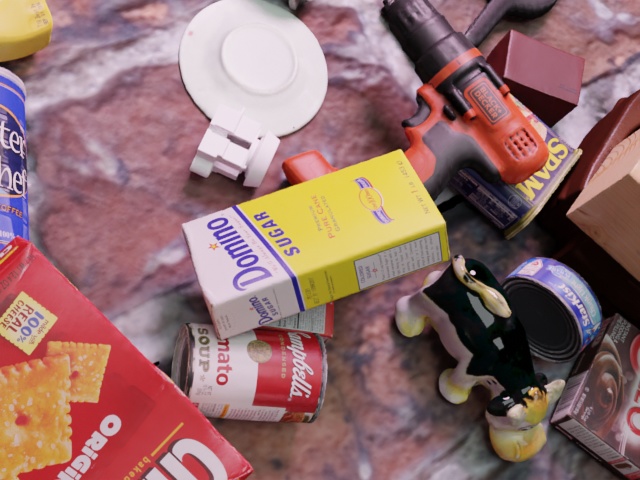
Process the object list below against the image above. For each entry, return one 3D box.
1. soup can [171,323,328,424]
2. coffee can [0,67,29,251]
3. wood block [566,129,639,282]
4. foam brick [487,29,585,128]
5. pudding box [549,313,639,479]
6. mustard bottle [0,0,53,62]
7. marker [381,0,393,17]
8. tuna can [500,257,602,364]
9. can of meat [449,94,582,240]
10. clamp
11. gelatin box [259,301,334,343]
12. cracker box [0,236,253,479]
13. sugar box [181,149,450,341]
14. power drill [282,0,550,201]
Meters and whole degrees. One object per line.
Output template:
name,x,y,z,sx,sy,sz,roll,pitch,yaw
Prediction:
soup can,-0.053,0.098,0.783,0.102,0.069,0.068,7,69,-17
coffee can,-0.254,-0.041,0.739,0.102,0.103,0.140,0,72,-20
wood block,0.313,0.005,0.841,0.206,0.091,0.090,42,62,-2
foam brick,0.192,-0.145,0.968,0.078,0.051,0.053,19,67,-12
pudding box,0.255,0.132,0.899,0.090,0.039,0.113,37,63,-5
mustard bottle,-0.303,-0.154,0.787,0.191,0.058,0.096,-29,83,-26
marker,0.093,-0.167,0.958,0.020,0.020,0.121,-31,84,-26
tuna can,0.187,0.057,0.875,0.033,0.086,0.086,-37,87,-29
can of meat,0.164,-0.066,0.928,0.084,0.058,0.102,41,63,0
clamp,0.162,-0.248,1.001,0.171,0.039,0.120,-26,86,-32
gelatin box,-0.033,0.039,0.832,0.089,0.030,0.073,8,70,-16
cracker box,-0.173,0.129,0.676,0.164,0.072,0.213,-46,109,-13
sugar box,-0.005,0.001,0.775,0.176,0.048,0.093,-18,44,-7
power drill,0.064,-0.086,0.863,0.187,0.057,0.184,-37,82,-4
